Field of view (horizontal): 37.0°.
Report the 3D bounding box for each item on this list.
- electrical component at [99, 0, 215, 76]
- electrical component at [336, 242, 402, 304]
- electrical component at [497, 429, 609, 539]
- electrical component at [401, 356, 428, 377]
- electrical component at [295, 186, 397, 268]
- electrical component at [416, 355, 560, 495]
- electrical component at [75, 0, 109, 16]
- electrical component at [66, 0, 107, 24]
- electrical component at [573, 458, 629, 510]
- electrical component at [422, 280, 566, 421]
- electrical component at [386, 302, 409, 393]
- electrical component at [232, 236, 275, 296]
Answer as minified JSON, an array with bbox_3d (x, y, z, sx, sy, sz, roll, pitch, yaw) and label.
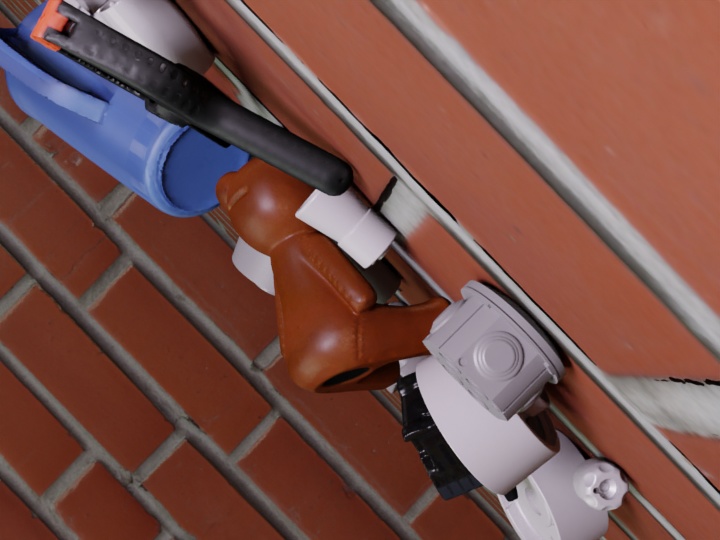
[{"bbox_3d":[-0.152,-0.173,0.787,0.077,0.043,0.079,49,174,-27],"label":"electrical component"},{"bbox_3d":[0.000,0.000,0.915,0.078,0.040,0.040,47,174,-13],"label":"electrical component"},{"bbox_3d":[0.159,0.180,0.880,0.108,0.060,0.108,57,162,31],"label":"electrical component"},{"bbox_3d":[0.102,0.125,0.969,0.109,0.056,0.108,41,172,40],"label":"electrical component"},{"bbox_3d":[-0.007,-0.033,0.748,0.065,0.044,0.044,42,174,-7],"label":"electrical component"},{"bbox_3d":[0.095,0.092,0.738,0.108,0.060,0.108,49,-165,-18],"label":"electrical component"},{"bbox_3d":[-0.160,-0.193,0.654,0.050,0.056,0.089,48,174,-19],"label":"electrical component"},{"bbox_3d":[-0.232,-0.234,0.937,0.062,0.043,0.043,45,174,6],"label":"electrical component"},{"bbox_3d":[0.173,0.155,0.793,0.035,0.035,0.061,46,176,-4],"label":"electrical component"},{"bbox_3d":[0.080,0.049,0.647,0.080,0.051,0.080,45,174,6],"label":"electrical component"},{"bbox_3d":[0.033,0.073,1.046,0.059,0.054,0.095,45,161,12],"label":"electrical component"},{"bbox_3d":[-0.079,-0.008,1.097,0.108,0.060,0.108,26,-164,-8],"label":"electrical component"}]
